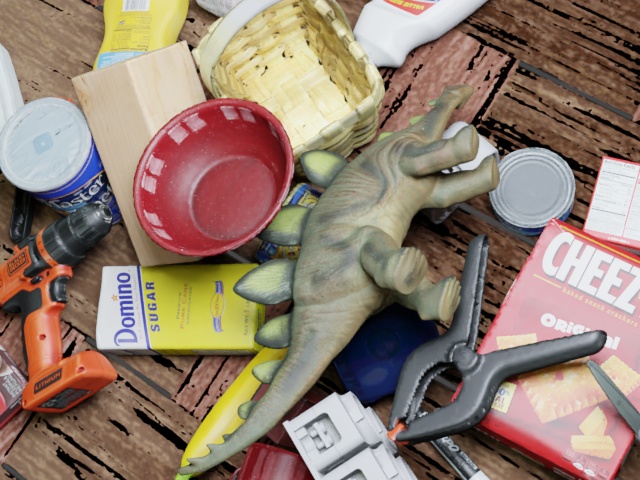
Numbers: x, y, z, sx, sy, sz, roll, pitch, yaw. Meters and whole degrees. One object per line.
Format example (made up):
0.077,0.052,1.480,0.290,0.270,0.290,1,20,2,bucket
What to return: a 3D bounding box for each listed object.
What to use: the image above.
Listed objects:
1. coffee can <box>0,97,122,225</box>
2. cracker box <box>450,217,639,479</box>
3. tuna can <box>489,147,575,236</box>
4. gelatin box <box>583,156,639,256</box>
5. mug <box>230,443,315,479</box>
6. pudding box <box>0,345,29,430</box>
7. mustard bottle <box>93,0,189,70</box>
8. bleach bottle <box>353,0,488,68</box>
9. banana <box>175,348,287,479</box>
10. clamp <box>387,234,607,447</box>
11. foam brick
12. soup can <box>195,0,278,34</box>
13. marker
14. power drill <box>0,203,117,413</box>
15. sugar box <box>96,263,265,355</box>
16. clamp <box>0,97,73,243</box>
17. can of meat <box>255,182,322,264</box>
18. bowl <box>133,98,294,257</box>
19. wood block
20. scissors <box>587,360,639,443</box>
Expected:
-0.268,-0.079,1.151,0.103,0.140,0.103,-4,73,12,coffee can
0.243,0.109,1.009,0.164,0.072,0.213,27,81,20,cracker box
0.215,-0.048,1.084,0.086,0.033,0.086,-4,73,12,tuna can
0.307,-0.033,1.060,0.073,0.030,0.089,14,77,18,gelatin box
-0.050,0.247,1.037,0.117,0.093,0.081,-3,62,50,mug
-0.375,0.156,1.159,0.090,0.039,0.113,-44,69,-2,pudding box
-0.210,-0.203,1.219,0.096,0.058,0.191,3,74,14,mustard bottle
0.130,-0.268,1.157,0.251,0.068,0.103,-45,68,-1,bleach bottle
-0.078,0.167,1.073,0.037,0.070,0.197,40,78,-13,banana
0.135,0.102,0.986,0.210,0.036,0.165,-41,54,4,clamp
-0.031,0.169,1.049,0.053,0.078,0.051,33,90,28,foam brick
-0.085,-0.277,1.207,0.102,0.068,0.068,28,82,20,soup can
0.119,0.197,1.040,0.020,0.020,0.121,-42,69,-2,marker
-0.269,0.073,1.119,0.185,0.057,0.188,-34,60,28,power drill
-0.146,0.074,1.127,0.176,0.048,0.093,-2,73,12,sugar box
-0.327,-0.084,1.203,0.039,0.120,0.171,19,58,26,clamp
-0.007,0.001,1.110,0.084,0.057,0.102,31,82,22,can of meat
-0.092,-0.050,1.001,0.162,0.055,0.162,-7,66,17,bowl
-0.160,-0.086,1.091,0.091,0.090,0.206,-7,108,41,wood block
0.308,0.169,0.949,0.096,0.016,0.201,-30,106,-15,scissors
